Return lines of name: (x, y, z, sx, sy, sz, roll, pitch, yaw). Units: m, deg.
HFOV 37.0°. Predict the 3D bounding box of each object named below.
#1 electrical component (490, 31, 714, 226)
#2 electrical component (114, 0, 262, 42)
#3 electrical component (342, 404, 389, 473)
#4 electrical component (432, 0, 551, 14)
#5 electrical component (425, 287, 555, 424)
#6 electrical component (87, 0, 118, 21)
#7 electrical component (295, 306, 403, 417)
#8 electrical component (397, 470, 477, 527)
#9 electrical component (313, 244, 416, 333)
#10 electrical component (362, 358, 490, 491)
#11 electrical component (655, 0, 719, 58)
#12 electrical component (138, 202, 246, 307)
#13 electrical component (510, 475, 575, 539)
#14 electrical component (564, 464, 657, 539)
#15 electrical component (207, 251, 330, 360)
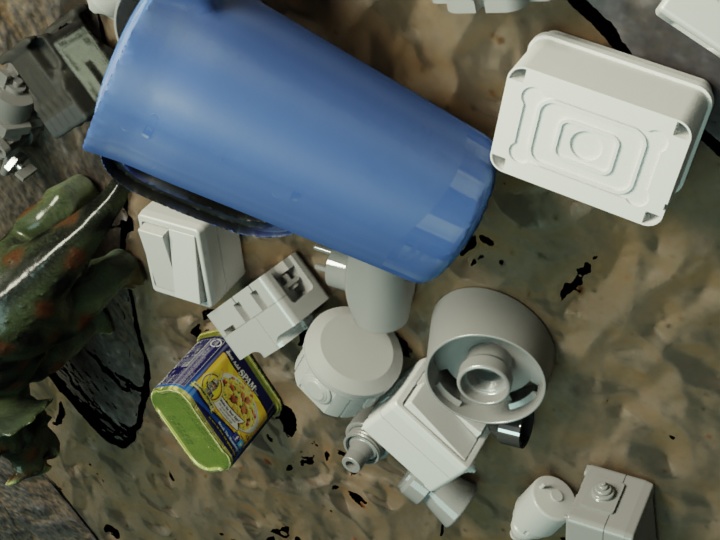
electrical component: (0.143, -0.087, 0.642, 0.113, 0.057, 0.078, 23, 134, 17)
electrical component: (-0.114, -0.163, 0.742, 0.099, 0.064, 0.099, 9, 123, 14)
electrical component: (0.007, 0.146, 0.919, 0.043, 0.062, 0.043, 18, 132, 21)
electrical component: (0.074, -0.184, 0.610, 0.078, 0.058, 0.057, 7, 131, 30)
electrical component: (0.097, 0.066, 0.810, 0.099, 0.064, 0.099, 9, 129, 11)
electrical component: (-0.166, -0.207, 0.761, 0.062, 0.043, 0.043, -22, 111, 42)
electrical component: (-0.010, 0.074, 0.860, 0.080, 0.080, 0.051, 36, 141, 4)
electrical component: (0.066, 0.187, 0.925, 0.055, 0.045, 0.045, 37, 136, 3)
electrical component: (0.000, 0.000, 0.817, 0.079, 0.044, 0.077, 17, 132, 22)
electrical component: (0.063, 0.127, 0.866, 0.096, 0.061, 0.061, 42, 137, -3)
electrical component: (0.195, -0.153, 0.554, 0.047, 0.066, 0.076, 35, 107, 4)
electrical component: (-0.139, -0.014, 0.887, 0.062, 0.061, 0.096, 15, 132, 23)
electrical component: (0.146, 0.201, 0.886, 0.040, 0.040, 0.078, 34, 137, 5)
electrical component: (0.197, 0.201, 0.837, 0.061, 0.061, 0.096, 13, 130, 25)
electrical component: (-0.074, 0.034, 0.885, 0.089, 0.050, 0.055, -33, 94, 45)
